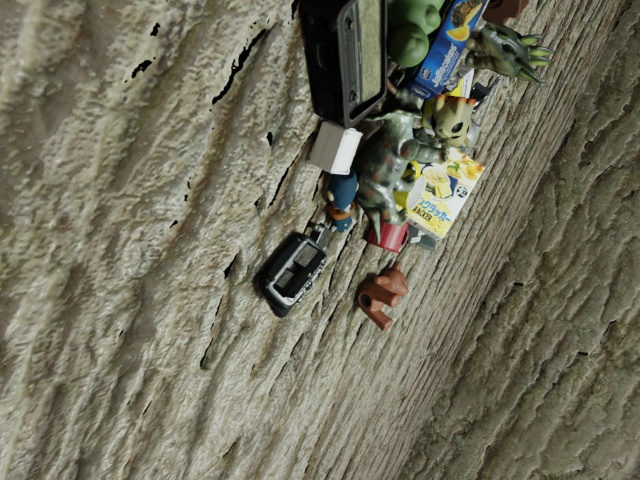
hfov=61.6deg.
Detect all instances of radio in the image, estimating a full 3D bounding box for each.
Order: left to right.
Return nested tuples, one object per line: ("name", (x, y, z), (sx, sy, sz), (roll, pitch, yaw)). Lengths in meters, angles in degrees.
("radio", (0.046, -0.303, 0.869), (0.131, 0.073, 0.229), (-47, 149, -27))

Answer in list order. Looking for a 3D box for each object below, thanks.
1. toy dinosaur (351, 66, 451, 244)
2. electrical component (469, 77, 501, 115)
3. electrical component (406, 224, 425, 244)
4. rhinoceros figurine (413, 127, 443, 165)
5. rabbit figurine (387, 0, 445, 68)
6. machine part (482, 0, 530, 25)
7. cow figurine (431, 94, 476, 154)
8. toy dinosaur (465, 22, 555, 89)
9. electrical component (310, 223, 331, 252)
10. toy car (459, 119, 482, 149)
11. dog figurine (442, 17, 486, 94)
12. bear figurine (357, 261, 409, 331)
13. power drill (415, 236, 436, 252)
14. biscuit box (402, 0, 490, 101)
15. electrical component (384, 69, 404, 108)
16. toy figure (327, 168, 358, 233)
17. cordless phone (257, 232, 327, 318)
("toy dinosaur", (0.128, -0.149, 1.099), (0.131, 0.192, 0.404), (-84, -164, -53))
("electrical component", (0.423, -0.389, 1.425), (0.119, 0.048, 0.075), (-55, 177, 15))
("electrical component", (0.252, -0.053, 1.448), (0.115, 0.058, 0.134), (-7, 122, -37))
("rhinoceros figurine", (0.227, -0.212, 1.230), (0.073, 0.112, 0.190), (-63, 161, 6))
("rabbit figurine", (0.145, -0.368, 0.922), (0.159, 0.121, 0.170), (139, -37, -67))
("machine part", (0.345, -0.519, 1.092), (0.056, 0.180, 0.179), (-55, 152, -10))
("cow figurine", (0.311, -0.268, 1.244), (0.195, 0.086, 0.127), (-19, 125, -62))
("toy dinosaur", (0.465, -0.452, 1.325), (0.471, 0.199, 0.105), (-4, 121, -57))
("electrical component", (-0.002, -0.003, 1.119), (0.063, 0.021, 0.094), (-63, 153, 1))
("toy car", (0.376, -0.284, 1.431), (0.161, 0.103, 0.109), (-11, 125, -55))
("dog figurine", (0.279, -0.423, 1.162), (0.172, 0.121, 0.190), (-58, 167, -1))
("bear figurine", (0.195, 0.147, 1.490), (0.196, 0.132, 0.120), (-18, 132, -46))
("power drill", (0.339, -0.074, 1.540), (0.232, 0.086, 0.207), (-53, 162, -70))
("biscuit box", (0.225, -0.353, 0.965), (0.202, 0.059, 0.063), (-63, -165, -3))
("electrical component", (0.170, -0.307, 1.112), (0.102, 0.045, 0.078), (-56, 154, -13))
("toy figure", (0.046, -0.079, 1.095), (0.154, 0.064, 0.058), (93, -2, -48))
("cordless phone", (-0.049, 0.084, 1.080), (0.146, 0.089, 0.184), (-52, 162, -21))
